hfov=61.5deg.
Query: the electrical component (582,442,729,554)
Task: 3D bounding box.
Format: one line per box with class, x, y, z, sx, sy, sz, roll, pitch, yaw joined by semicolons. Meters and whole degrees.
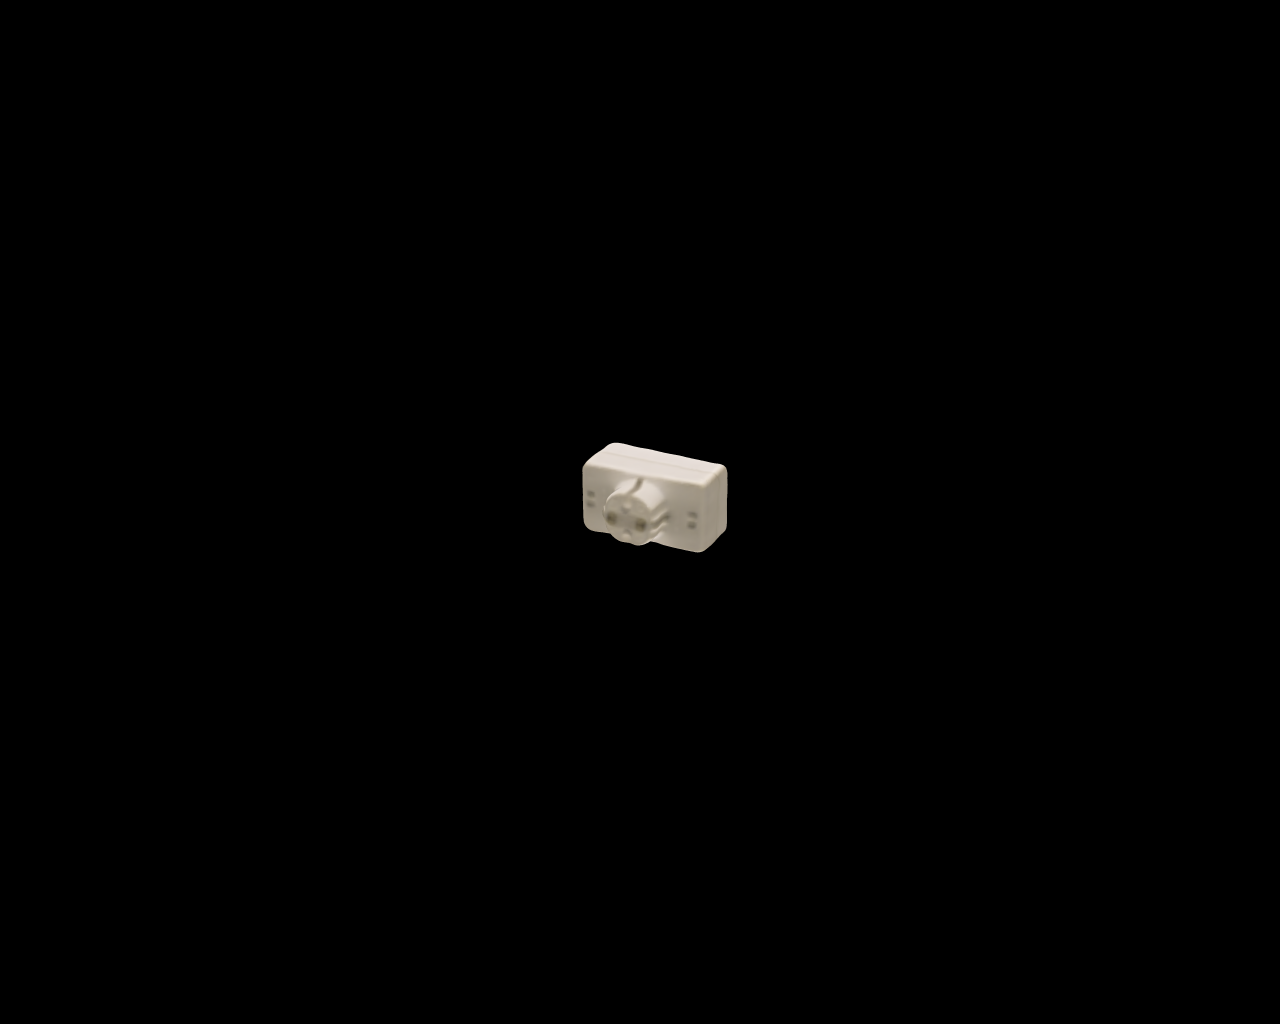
electrical component;0.001;-0.003;0.650;0.083;0.047;0.076;12;28;25
